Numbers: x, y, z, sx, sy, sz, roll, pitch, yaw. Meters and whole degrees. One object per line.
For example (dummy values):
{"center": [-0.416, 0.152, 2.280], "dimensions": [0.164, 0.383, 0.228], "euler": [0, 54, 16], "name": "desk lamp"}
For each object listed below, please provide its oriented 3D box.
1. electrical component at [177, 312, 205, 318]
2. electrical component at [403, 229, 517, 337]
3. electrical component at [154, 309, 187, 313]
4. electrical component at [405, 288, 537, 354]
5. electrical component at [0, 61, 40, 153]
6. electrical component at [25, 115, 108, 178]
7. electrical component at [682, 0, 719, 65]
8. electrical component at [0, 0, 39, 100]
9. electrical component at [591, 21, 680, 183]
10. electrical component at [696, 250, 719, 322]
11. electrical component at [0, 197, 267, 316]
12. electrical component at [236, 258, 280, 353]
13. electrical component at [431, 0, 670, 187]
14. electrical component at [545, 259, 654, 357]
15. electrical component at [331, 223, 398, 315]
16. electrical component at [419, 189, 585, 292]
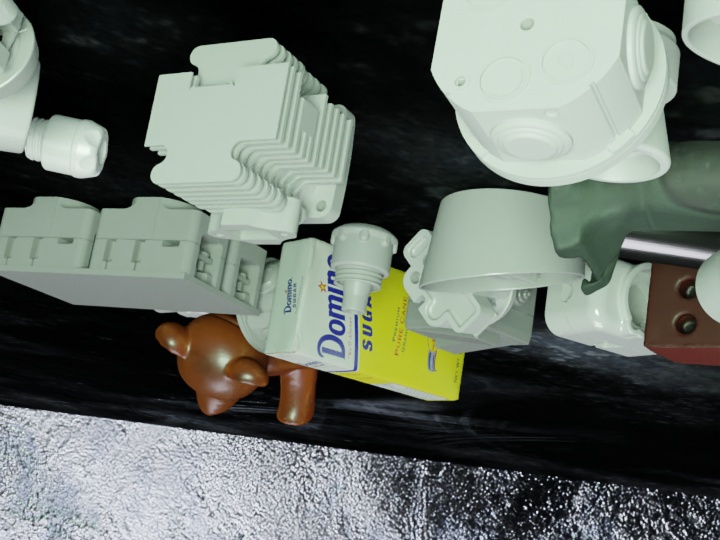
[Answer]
{"center": [-0.147, 0.032, 1.045], "dimensions": [0.061, 0.035, 0.035], "euler": [13, 166, -23], "name": "electrical component"}
{"center": [0.073, 0.010, 0.749], "dimensions": [0.057, 0.078, 0.058], "euler": [10, 130, -50], "name": "electrical component"}
{"center": [-0.149, 0.009, 0.918], "dimensions": [0.047, 0.055, 0.055], "euler": [1, 164, 18], "name": "electrical component"}
{"center": [0.090, 0.029, 0.826], "dimensions": [0.096, 0.061, 0.062], "euler": [-5, 160, 44], "name": "electrical component"}
{"center": [-0.194, -0.089, 0.554], "dimensions": [0.047, 0.055, 0.055], "euler": [10, 167, -21], "name": "electrical component"}
{"center": [-0.183, -0.076, 0.639], "dimensions": [0.061, 0.035, 0.035], "euler": [12, 166, -1], "name": "electrical component"}
{"center": [0.153, -0.094, 0.340], "dimensions": [0.099, 0.064, 0.099], "euler": [12, 180, 0], "name": "electrical component"}
{"center": [-0.177, -0.108, 0.486], "dimensions": [0.066, 0.048, 0.055], "euler": [5, 158, 15], "name": "electrical component"}
{"center": [0.106, -0.069, 0.438], "dimensions": [0.045, 0.055, 0.045], "euler": [9, 166, 2], "name": "electrical component"}
{"center": [0.163, 0.003, 0.442], "dimensions": [0.040, 0.040, 0.046], "euler": [10, 167, -2], "name": "electrical component"}
{"center": [-0.179, -0.011, 0.840], "dimensions": [0.186, 0.060, 0.105], "euler": [2, 165, 26], "name": "electrical component"}
{"center": [-0.060, 0.028, 0.882], "dimensions": [0.051, 0.080, 0.080], "euler": [-9, 158, 36], "name": "electrical component"}
{"center": [0.068, -0.075, 0.389], "dimensions": [0.080, 0.080, 0.051], "euler": [2, 159, 27], "name": "electrical component"}
{"center": [0.188, 0.026, 0.767], "dimensions": [0.095, 0.053, 0.059], "euler": [17, 164, -27], "name": "electrical component"}
{"center": [0.000, 0.000, 0.765], "dimensions": [0.048, 0.062, 0.048], "euler": [8, 166, 2], "name": "electrical component"}
{"center": [0.089, -0.011, 0.660], "dimensions": [0.099, 0.064, 0.099], "euler": [9, 166, 2], "name": "electrical component"}
